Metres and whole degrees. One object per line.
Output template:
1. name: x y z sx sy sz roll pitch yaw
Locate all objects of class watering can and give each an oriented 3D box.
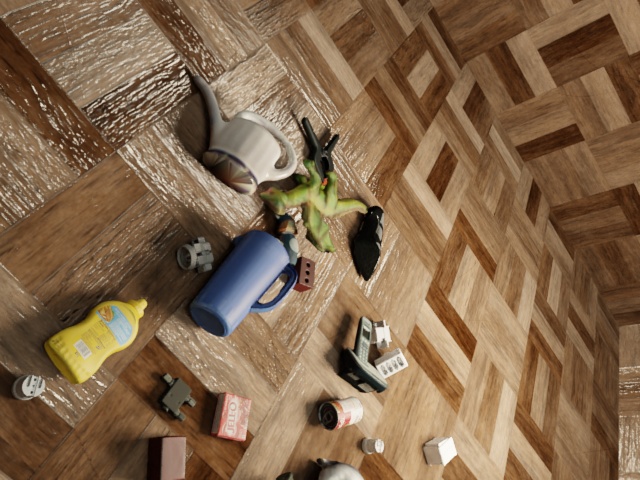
1. watering can: -0.220 -0.255 1.305 0.346 0.229 0.102 35 -35 -9

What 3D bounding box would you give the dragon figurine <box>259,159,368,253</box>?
1. dragon figurine: 0.004 -0.072 1.438 0.406 0.248 0.121 26 -36 -35

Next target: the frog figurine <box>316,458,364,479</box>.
1. frog figurine: 0.038 0.609 1.198 0.122 0.134 0.163 -9 37 21
